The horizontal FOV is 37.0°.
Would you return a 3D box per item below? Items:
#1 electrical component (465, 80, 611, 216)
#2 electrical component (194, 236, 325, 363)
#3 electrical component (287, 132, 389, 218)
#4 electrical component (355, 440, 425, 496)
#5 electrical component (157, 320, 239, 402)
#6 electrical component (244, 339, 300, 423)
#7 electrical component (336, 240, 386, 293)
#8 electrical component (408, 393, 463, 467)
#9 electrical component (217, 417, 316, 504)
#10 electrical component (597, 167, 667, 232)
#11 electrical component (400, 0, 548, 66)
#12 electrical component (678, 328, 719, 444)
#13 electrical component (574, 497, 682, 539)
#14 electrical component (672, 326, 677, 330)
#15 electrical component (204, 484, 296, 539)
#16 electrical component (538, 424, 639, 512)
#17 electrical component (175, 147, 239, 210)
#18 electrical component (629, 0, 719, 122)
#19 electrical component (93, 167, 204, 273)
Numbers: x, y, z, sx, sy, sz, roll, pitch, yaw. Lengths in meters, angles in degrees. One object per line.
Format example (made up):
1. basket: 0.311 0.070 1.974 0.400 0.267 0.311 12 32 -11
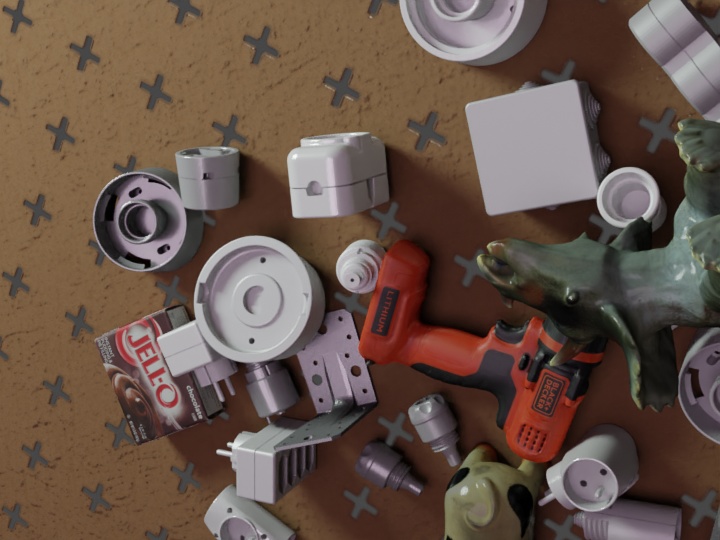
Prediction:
1. electrical component: 0.137 -0.094 0.820 0.100 0.048 0.099 -9 98 26
2. electrical component: -0.082 0.028 0.934 0.108 0.060 0.108 -3 81 17
3. electrical component: -0.017 -0.078 0.866 0.054 0.095 0.059 -1 102 24
4. electrical component: 0.028 0.176 0.939 0.061 0.035 0.035 30 112 13
5. electrical component: -0.134 0.081 0.972 0.047 0.066 0.076 -22 92 26
6. electrical component: -0.084 0.096 0.967 0.040 0.040 0.078 -23 92 27
7. electrical component: 0.000 0.000 0.890 0.040 0.078 0.040 2 102 9
8. electrical component: 0.068 0.137 0.912 0.035 0.035 0.061 -27 92 27
9. electrical component: -0.090 0.166 0.962 0.076 0.083 0.047 7 104 23
10. electrical component: 0.203 -0.048 0.791 0.044 0.065 0.044 -3 82 25
11. electrical component: 0.082 -0.208 0.812 0.108 0.060 0.108 6 104 23
12. electrical component: 0.288 0.081 0.797 0.099 0.064 0.099 15 120 27
13. electrical component: 0.212 0.204 0.857 0.081 0.043 0.043 5 104 24
14. electrical component: 0.231 0.021 0.807 0.062 0.043 0.043 -41 84 25
15. electrical component: -0.111 0.255 1.013 0.077 0.044 0.079 34 113 14
16. electrical component: 0.174 0.163 0.846 0.079 0.077 0.044 -38 85 27
17. electrical component: -0.132 -0.080 0.941 0.055 0.055 0.047 5 107 23
18. electrical component: 0.260 -0.146 0.750 0.074 0.052 0.138 -41 84 26
19. electrical component: -0.193 -0.044 0.984 0.099 0.064 0.099 1 95 11
